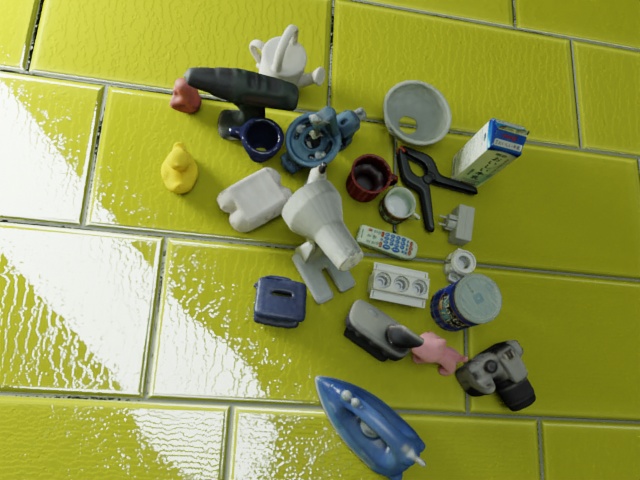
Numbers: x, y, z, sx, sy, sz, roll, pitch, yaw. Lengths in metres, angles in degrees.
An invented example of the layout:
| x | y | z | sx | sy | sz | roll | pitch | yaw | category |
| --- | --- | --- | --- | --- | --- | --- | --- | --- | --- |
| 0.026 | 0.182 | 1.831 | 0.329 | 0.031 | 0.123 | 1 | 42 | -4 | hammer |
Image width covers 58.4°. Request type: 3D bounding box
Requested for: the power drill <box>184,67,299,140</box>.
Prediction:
| x | y | z | sx | sy | sz | roll | pitch | yaw | category |
| --- | --- | --- | --- | --- | --- | --- | --- | --- | --- |
| -0.165 | -0.287 | 1.203 | 0.230 | 0.208 | 0.075 | 0 | 74 | -12 | power drill |

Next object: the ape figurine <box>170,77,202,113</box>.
| x | y | z | sx | sy | sz | roll | pitch | yaw | category |
| --- | --- | --- | --- | --- | --- | --- | --- | --- | --- |
| -0.295 | -0.322 | 1.247 | 0.078 | 0.092 | 0.076 | -42 | 86 | -19 | ape figurine |

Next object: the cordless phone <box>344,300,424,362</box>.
| x | y | z | sx | sy | sz | roll | pitch | yaw | category |
| --- | --- | --- | --- | --- | --- | --- | --- | --- | --- |
| 0.131 | 0.175 | 1.147 | 0.147 | 0.185 | 0.094 | 31 | 71 | -2 | cordless phone |

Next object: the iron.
| x | y | z | sx | sy | sz | roll | pitch | yaw | category |
| --- | --- | --- | --- | --- | --- | --- | --- | --- | --- |
| 0.096 | 0.353 | 1.111 | 0.258 | 0.141 | 0.119 | 42 | 71 | 2 | iron |

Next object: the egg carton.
| x | y | z | sx | sy | sz | roll | pitch | yaw | category |
| --- | --- | --- | --- | --- | --- | --- | --- | --- | --- |
| -0.136 | -0.085 | 1.225 | 0.150 | 0.069 | 0.107 | -33 | 83 | -18 | egg carton |

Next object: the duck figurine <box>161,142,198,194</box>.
| x | y | z | sx | sy | sz | roll | pitch | yaw | category |
| --- | --- | --- | --- | --- | --- | --- | --- | --- | --- |
| -0.296 | -0.155 | 1.203 | 0.077 | 0.086 | 0.104 | 2 | 74 | -11 | duck figurine |

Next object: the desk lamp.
| x | y | z | sx | sy | sz | roll | pitch | yaw | category |
| --- | --- | --- | --- | --- | --- | --- | --- | --- | --- |
| 0.011 | 0.004 | 1.155 | 0.118 | 0.213 | 0.203 | -28 | 82 | -17 | desk lamp |

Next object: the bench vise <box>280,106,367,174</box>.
| x | y | z | sx | sy | sz | roll | pitch | yaw | category |
| --- | --- | --- | --- | --- | --- | --- | --- | --- | --- |
| 0.010 | -0.246 | 1.222 | 0.121 | 0.219 | 0.208 | 38 | 71 | 1 | bench vise |

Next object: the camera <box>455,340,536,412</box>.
| x | y | z | sx | sy | sz | roll | pitch | yaw | category |
| --- | --- | --- | --- | --- | --- | --- | --- | --- | --- |
| 0.387 | 0.297 | 1.210 | 0.143 | 0.100 | 0.137 | -27 | 81 | -17 | camera |

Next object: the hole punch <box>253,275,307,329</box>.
| x | y | z | sx | sy | sz | roll | pitch | yaw | category |
| --- | --- | --- | --- | --- | --- | --- | --- | --- | --- |
| -0.083 | 0.122 | 1.166 | 0.109 | 0.091 | 0.101 | 9 | 73 | -9 | hole punch |

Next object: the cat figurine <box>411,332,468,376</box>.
| x | y | z | sx | sy | sz | roll | pitch | yaw | category |
| --- | --- | --- | --- | --- | --- | --- | --- | --- | --- |
| 0.245 | 0.232 | 1.190 | 0.128 | 0.117 | 0.067 | 21 | 71 | -5 | cat figurine |

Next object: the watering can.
| x | y | z | sx | sy | sz | roll | pitch | yaw | category |
| --- | --- | --- | --- | --- | --- | --- | --- | --- | --- |
| -0.072 | -0.394 | 1.261 | 0.173 | 0.194 | 0.101 | 8 | 73 | -9 | watering can |

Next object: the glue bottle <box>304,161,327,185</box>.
| x | y | z | sx | sy | sz | roll | pitch | yaw | category |
| --- | --- | --- | --- | --- | --- | --- | --- | --- | --- |
| -0.008 | -0.125 | 1.209 | 0.037 | 0.173 | 0.078 | 19 | 71 | -6 | glue bottle |

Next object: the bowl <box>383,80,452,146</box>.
| x | y | z | sx | sy | sz | roll | pitch | yaw | category |
| --- | --- | --- | --- | --- | --- | --- | --- | --- | --- |
| 0.221 | -0.288 | 1.355 | 0.167 | 0.074 | 0.167 | 3 | 74 | -11 | bowl |

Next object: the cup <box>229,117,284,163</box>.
| x | y | z | sx | sy | sz | roll | pitch | yaw | category |
| --- | --- | --- | --- | --- | --- | --- | --- | --- | --- |
| -0.142 | -0.210 | 1.246 | 0.118 | 0.095 | 0.092 | 11 | 72 | -9 | cup |
